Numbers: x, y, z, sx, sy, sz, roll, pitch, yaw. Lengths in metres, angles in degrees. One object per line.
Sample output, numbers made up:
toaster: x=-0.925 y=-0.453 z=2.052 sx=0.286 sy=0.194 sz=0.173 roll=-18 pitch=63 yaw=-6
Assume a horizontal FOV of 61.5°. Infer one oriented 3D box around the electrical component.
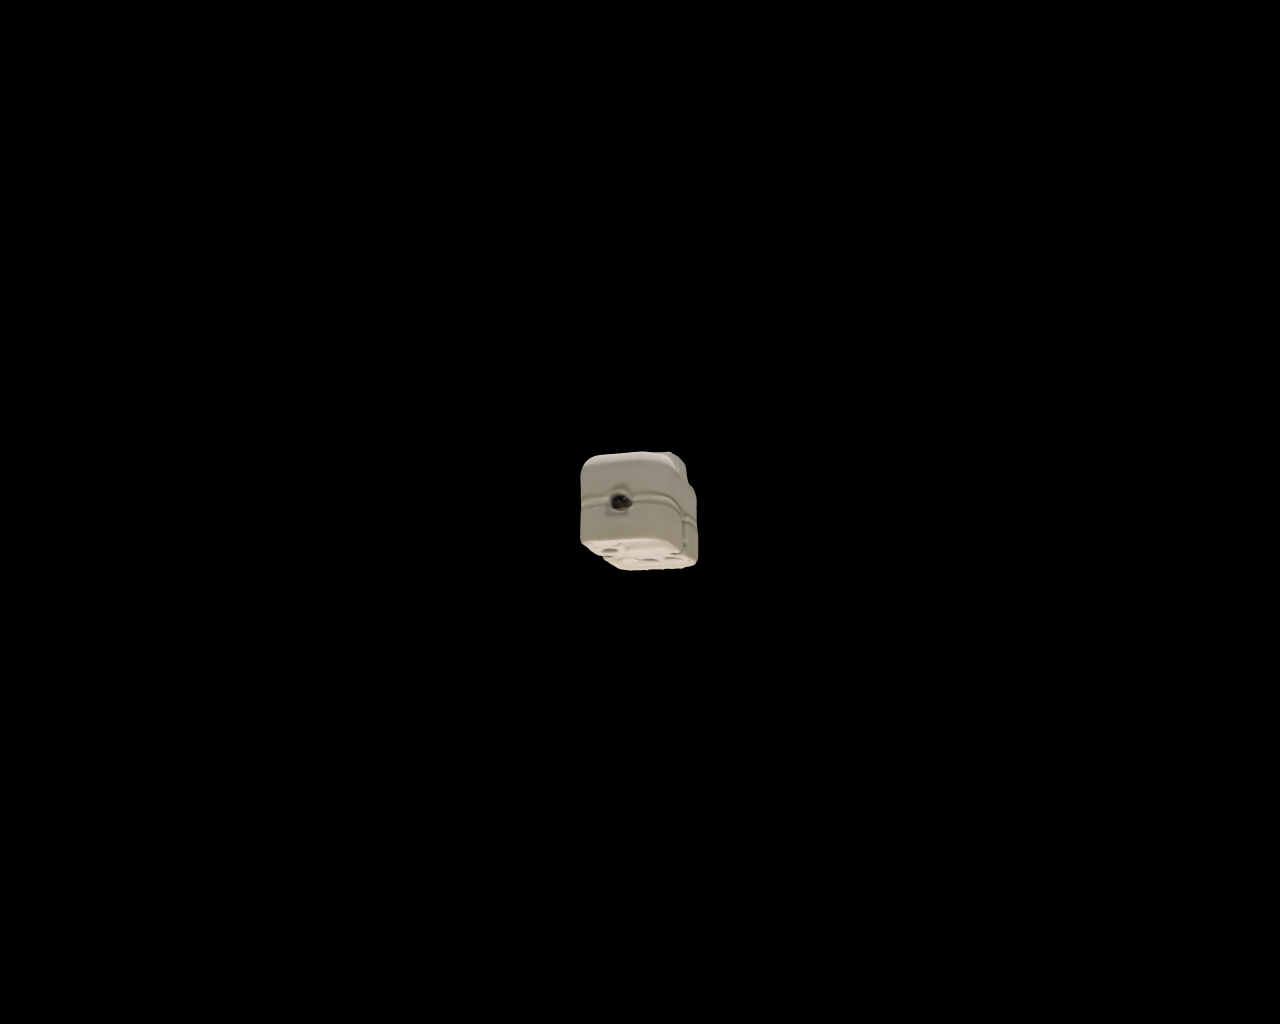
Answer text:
electrical component: x=0.001 y=-0.003 z=0.650 sx=0.054 sy=0.059 sz=0.095 roll=-4 pitch=-14 yaw=15
